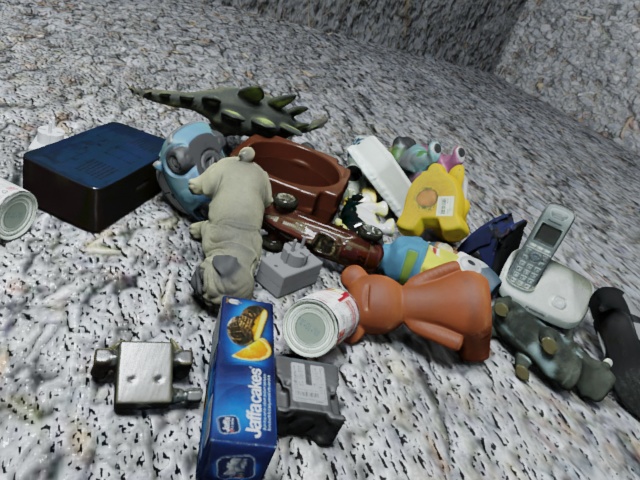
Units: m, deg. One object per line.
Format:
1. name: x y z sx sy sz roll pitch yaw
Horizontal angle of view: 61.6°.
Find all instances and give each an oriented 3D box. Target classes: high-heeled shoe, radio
1. high-heeled shoe: 0.477 0.181 0.793 0.145 0.086 0.249 9 53 -53
2. radio: -0.324 -0.105 0.813 0.131 0.073 0.230 21 27 5

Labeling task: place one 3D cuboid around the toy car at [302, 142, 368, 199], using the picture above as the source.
1. toy car: 0.003 -0.141 1.087 0.202 0.056 0.073 29 37 19

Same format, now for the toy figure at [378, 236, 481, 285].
1. toy figure: 0.166 0.046 0.841 0.180 0.089 0.082 16 40 11

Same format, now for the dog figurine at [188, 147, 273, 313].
1. dog figurine: -0.109 -0.016 0.695 0.121 0.172 0.191 -1 26 -13

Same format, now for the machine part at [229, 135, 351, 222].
1. machine part: -0.057 -0.101 0.951 0.201 0.087 0.201 21 27 3

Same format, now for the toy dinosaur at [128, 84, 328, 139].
1. toy dinosaur: -0.156 -0.246 1.033 0.471 0.105 0.199 -5 6 -39

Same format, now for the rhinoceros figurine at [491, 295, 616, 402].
1. rhinoceros figurine: 0.317 0.155 0.761 0.191 0.073 0.112 38 23 33

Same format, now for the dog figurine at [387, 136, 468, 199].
1. dog figurine: 0.209 -0.137 1.166 0.108 0.191 0.219 -4 2 -30

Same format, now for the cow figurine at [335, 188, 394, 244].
1. cow figurine: 0.068 -0.040 0.945 0.098 0.068 0.167 6 30 -11

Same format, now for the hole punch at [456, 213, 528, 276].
1. hole punch: 0.304 0.006 0.963 0.092 0.115 0.142 29 29 33

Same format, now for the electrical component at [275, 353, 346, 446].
1. electrical component: -0.018 0.155 0.575 0.075 0.047 0.119 15 31 -11

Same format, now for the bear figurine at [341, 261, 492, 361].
1. bear figurine: 0.128 0.097 0.723 0.196 0.131 0.120 -6 63 13

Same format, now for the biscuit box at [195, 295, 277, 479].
1. biscuit box: -0.081 0.142 0.545 0.063 0.059 0.203 12 30 -13

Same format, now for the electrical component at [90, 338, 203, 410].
1. electrical component: -0.172 0.130 0.533 0.102 0.045 0.078 0 63 -26

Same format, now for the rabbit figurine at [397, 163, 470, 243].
1. rabbit figurine: 0.219 -0.057 0.988 0.173 0.122 0.162 35 51 -54

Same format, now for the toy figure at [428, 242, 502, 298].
1. toy figure: 0.229 0.045 0.907 0.155 0.058 0.064 35 -6 28

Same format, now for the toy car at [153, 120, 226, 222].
1. toy car: -0.195 -0.096 0.830 0.103 0.161 0.109 -8 23 34

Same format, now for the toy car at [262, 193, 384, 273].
1. toy car: -0.002 -0.002 0.809 0.202 0.089 0.053 22 25 1

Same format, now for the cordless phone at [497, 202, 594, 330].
1. cordless phone: 0.390 0.040 0.878 0.147 0.184 0.089 28 25 15
